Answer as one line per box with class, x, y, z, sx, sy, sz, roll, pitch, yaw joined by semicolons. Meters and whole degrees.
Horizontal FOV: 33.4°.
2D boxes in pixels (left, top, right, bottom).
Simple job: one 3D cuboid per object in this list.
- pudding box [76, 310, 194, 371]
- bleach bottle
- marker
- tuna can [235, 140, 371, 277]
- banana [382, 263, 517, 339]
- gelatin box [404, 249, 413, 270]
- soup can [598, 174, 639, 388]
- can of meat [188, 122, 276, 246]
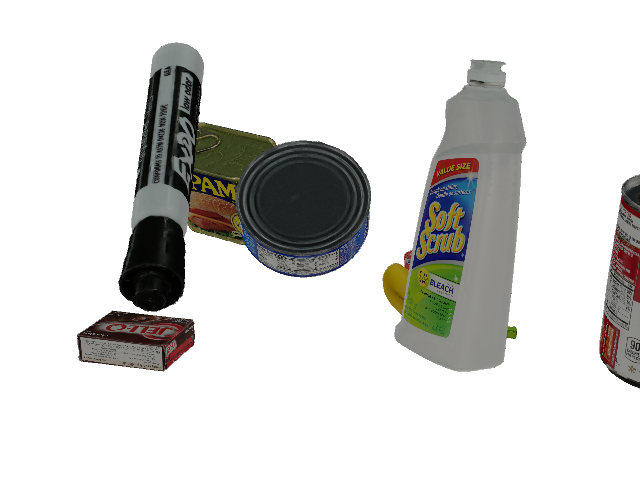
pudding box;-0.218;0.118;1.266;0.114;0.039;0.090;3;15;16
bleach bottle;0.120;-0.024;0.890;0.067;0.251;0.103;-4;16;-31
marker;-0.050;-0.024;0.345;0.020;0.020;0.121;0;43;-3
tuna can;-0.010;-0.020;0.684;0.086;0.086;0.034;0;-31;2
banana;0.114;0.069;1.123;0.069;0.037;0.198;4;18;-38
gelatin box;0.143;0.061;1.354;0.073;0.089;0.030;20;35;39
soup can;0.188;0.022;0.569;0.068;0.102;0.068;1;25;-1
can of meat;-0.080;-0.046;0.924;0.102;0.084;0.057;15;49;29
